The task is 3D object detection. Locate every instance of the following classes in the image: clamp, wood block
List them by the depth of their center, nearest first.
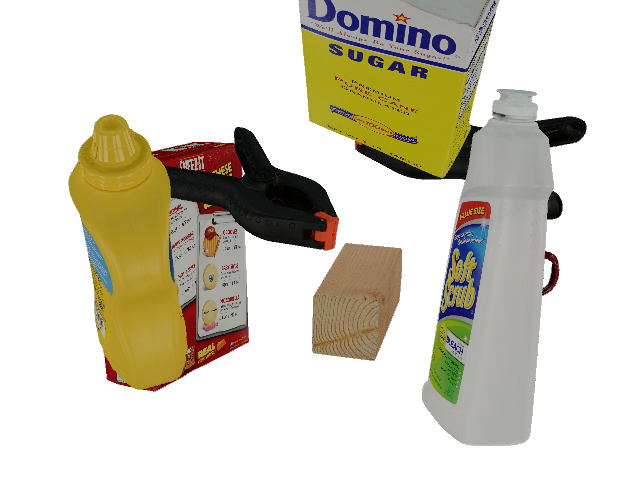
[{"bbox_3d":[-0.061,-0.038,0.863,0.120,0.039,0.172,-27,43,-30],"label":"clamp"},{"bbox_3d":[0.136,-0.084,0.969,0.210,0.036,0.164,14,35,22],"label":"clamp"},{"bbox_3d":[0.055,0.082,1.515,0.091,0.090,0.206,6,21,11],"label":"wood block"}]

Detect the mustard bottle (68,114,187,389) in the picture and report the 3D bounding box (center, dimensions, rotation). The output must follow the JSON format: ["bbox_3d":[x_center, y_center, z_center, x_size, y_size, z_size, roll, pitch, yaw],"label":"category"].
[{"bbox_3d":[-0.119,0.001,0.658,0.058,0.096,0.192,-13,-41,-13],"label":"mustard bottle"}]

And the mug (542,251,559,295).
[{"bbox_3d":[0.204,0.033,1.179,0.117,0.081,0.093,6,25,3],"label":"mug"}]

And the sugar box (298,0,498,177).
[{"bbox_3d":[0.038,-0.099,0.561,0.093,0.048,0.176,24,-14,10],"label":"sugar box"}]

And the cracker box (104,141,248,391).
[{"bbox_3d":[-0.145,0.019,1.050,0.072,0.214,0.163,5,15,30],"label":"cracker box"}]

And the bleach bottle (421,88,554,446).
[{"bbox_3d":[0.126,0.016,0.776,0.068,0.251,0.103,1,14,-13],"label":"bleach bottle"}]
